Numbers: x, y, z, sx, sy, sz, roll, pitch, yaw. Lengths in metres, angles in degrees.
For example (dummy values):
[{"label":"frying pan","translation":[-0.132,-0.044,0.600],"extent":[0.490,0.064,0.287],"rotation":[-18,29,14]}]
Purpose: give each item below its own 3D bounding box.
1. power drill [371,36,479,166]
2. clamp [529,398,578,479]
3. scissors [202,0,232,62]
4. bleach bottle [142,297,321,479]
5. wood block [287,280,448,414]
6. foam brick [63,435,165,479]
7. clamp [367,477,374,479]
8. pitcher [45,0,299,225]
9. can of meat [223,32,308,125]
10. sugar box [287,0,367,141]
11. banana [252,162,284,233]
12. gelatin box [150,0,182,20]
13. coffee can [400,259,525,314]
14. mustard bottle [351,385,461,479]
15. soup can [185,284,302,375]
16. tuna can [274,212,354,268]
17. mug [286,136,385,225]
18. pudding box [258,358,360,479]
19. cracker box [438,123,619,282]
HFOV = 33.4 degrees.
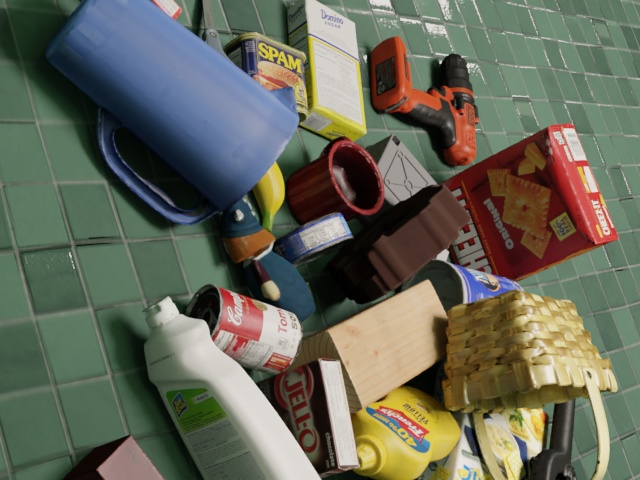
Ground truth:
[{"label":"power drill","translation":[0.153,-0.214,1.509],"extent":[0.187,0.057,0.184],"rotation":[23,54,-39]},{"label":"clamp","translation":[0.297,0.299,1.303],"extent":[0.209,0.036,0.164],"rotation":[-39,113,-57]},{"label":"scissors","translation":[-0.137,-0.226,1.204],"extent":[0.096,0.016,0.202],"rotation":[1,53,-40]},{"label":"bleach bottle","translation":[-0.085,0.165,0.993],"extent":[0.251,0.103,0.068],"rotation":[61,28,-4]},{"label":"wood block","translation":[0.055,0.123,1.184],"extent":[0.205,0.091,0.090],"rotation":[-22,86,-52]},{"label":"foam brick","translation":[-0.170,0.216,0.913],"extent":[0.078,0.051,0.052],"rotation":[57,37,-9]},{"label":"clamp","translation":[0.049,0.301,1.119],"extent":[0.171,0.039,0.120],"rotation":[-10,71,-51]},{"label":"pitcher","translation":[-0.155,-0.141,1.070],"extent":[0.242,0.145,0.149],"rotation":[38,39,-16]},{"label":"can of meat","translation":[-0.062,-0.184,1.255],"extent":[0.101,0.058,0.084],"rotation":[16,60,-43]},{"label":"sugar box","translation":[0.007,-0.216,1.358],"extent":[0.093,0.048,0.176],"rotation":[22,51,-39]},{"label":"banana","translation":[-0.097,-0.101,1.182],"extent":[0.197,0.037,0.069],"rotation":[50,43,-16]},{"label":"gelatin box","translation":[-0.200,-0.251,1.122],"extent":[0.089,0.073,0.030],"rotation":[46,41,-20]},{"label":"coffee can","translation":[0.182,0.086,1.336],"extent":[0.140,0.103,0.103],"rotation":[14,59,-44]},{"label":"mustard bottle","translation":[0.077,0.212,1.142],"extent":[0.096,0.058,0.191],"rotation":[38,20,19]},{"label":"soup can","translation":[-0.077,0.091,1.065],"extent":[0.102,0.069,0.068],"rotation":[22,54,-33]},{"label":"tuna can","translation":[-0.008,0.001,1.186],"extent":[0.085,0.086,0.034],"rotation":[-18,81,-51]},{"label":"mug","translation":[0.015,-0.069,1.254],"extent":[0.093,0.082,0.117],"rotation":[26,52,-37]},{"label":"pudding box","translation":[-0.012,0.184,1.074],"extent":[0.039,0.090,0.113],"rotation":[7,65,-47]},{"label":"cracker box","translation":[0.261,-0.035,1.404],"extent":[0.071,0.214,0.164],"rotation":[-8,75,-48]}]
